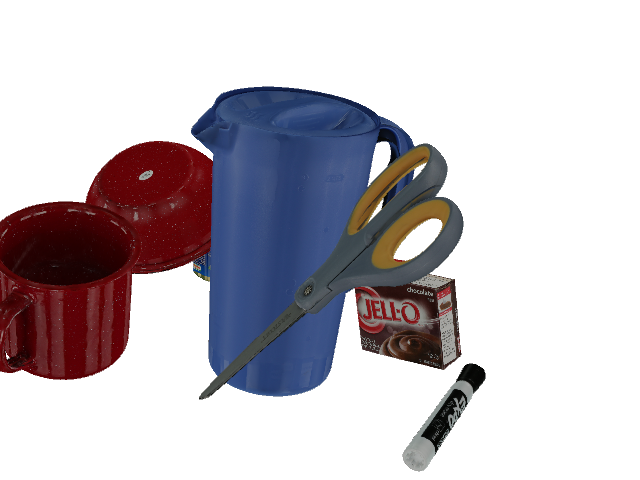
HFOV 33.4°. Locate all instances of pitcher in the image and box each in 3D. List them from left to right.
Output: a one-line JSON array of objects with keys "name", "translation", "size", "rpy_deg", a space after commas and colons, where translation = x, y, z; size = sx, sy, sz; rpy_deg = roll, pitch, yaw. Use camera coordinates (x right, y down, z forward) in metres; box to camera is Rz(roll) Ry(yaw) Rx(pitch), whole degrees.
[{"name": "pitcher", "translation": [-0.021, 0.001, 0.887], "size": [0.149, 0.243, 0.144], "rpy_deg": [16, 25, 20]}]

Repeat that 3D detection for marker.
[{"name": "marker", "translation": [0.092, 0.125, 0.774], "size": [0.020, 0.020, 0.120], "rpy_deg": [0, 25, 31]}]

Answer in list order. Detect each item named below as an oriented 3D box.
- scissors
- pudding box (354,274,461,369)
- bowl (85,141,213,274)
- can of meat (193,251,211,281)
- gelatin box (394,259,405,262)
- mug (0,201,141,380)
[{"name": "scissors", "translation": [0.009, 0.033, 0.595], "size": [0.016, 0.202, 0.096], "rpy_deg": [37, 3, -32]}, {"name": "pudding box", "translation": [0.090, 0.077, 1.110], "size": [0.114, 0.090, 0.039], "rpy_deg": [8, 25, 40]}, {"name": "bowl", "translation": [-0.160, -0.045, 1.019], "size": [0.162, 0.162, 0.055], "rpy_deg": [0, -43, 12]}, {"name": "can of meat", "translation": [-0.097, -0.006, 1.208], "size": [0.101, 0.084, 0.058], "rpy_deg": [-13, 23, -37]}, {"name": "gelatin box", "translation": [0.085, 0.065, 1.331], "size": [0.073, 0.089, 0.030], "rpy_deg": [11, 31, 29]}, {"name": "mug", "translation": [-0.167, 0.040, 0.671], "size": [0.093, 0.081, 0.117], "rpy_deg": [20, 36, 15]}]
